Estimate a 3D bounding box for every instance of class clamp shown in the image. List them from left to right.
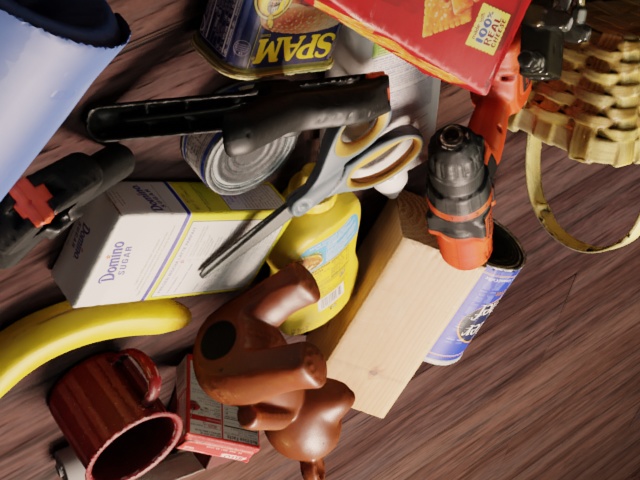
[{"bbox_3d":[-0.160,-0.028,0.663,0.120,0.039,0.172,-46,-170,-13],"label":"clamp"},{"bbox_3d":[-0.038,-0.087,0.706,0.209,0.165,0.036,-19,110,-45],"label":"clamp"}]

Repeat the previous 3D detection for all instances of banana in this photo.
[{"bbox_3d":[-0.191,0.076,0.826,0.197,0.037,0.070,-25,138,-24],"label":"banana"}]

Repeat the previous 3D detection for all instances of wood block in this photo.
[{"bbox_3d":[0.069,0.064,1.049,0.090,0.090,0.206,21,121,-15],"label":"wood block"}]

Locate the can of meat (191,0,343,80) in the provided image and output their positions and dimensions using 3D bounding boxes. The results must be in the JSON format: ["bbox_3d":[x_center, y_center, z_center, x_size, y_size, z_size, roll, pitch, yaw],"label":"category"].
[{"bbox_3d":[-0.025,-0.158,0.699,0.101,0.057,0.084,-15,139,-40],"label":"can of meat"}]

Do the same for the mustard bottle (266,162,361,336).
[{"bbox_3d":[-0.006,0.001,0.935,0.096,0.058,0.192,-36,152,-24],"label":"mustard bottle"}]

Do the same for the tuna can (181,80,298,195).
[{"bbox_3d":[-0.058,-0.075,0.793,0.086,0.034,0.086,-30,150,-20],"label":"tuna can"}]

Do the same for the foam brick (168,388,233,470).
[{"bbox_3d":[-0.103,0.172,1.032,0.052,0.078,0.051,-15,143,-39],"label":"foam brick"}]

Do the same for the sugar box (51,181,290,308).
[{"bbox_3d":[-0.110,0.000,0.823,0.175,0.048,0.093,0,132,-47],"label":"sugar box"}]

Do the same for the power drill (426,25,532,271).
[{"bbox_3d":[0.130,-0.090,0.884,0.184,0.057,0.187,73,32,-60],"label":"power drill"}]

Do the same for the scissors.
[{"bbox_3d":[-0.013,-0.044,0.804,0.201,0.016,0.096,-27,140,-7],"label":"scissors"}]

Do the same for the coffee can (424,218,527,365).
[{"bbox_3d":[0.140,0.049,1.137,0.102,0.103,0.140,-8,137,-46],"label":"coffee can"}]

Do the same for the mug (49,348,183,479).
[{"bbox_3d":[-0.171,0.141,0.900,0.093,0.082,0.117,-5,135,-48],"label":"mug"}]

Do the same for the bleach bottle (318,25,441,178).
[{"bbox_3d":[0.054,-0.155,0.796,0.102,0.068,0.251,-27,146,-25],"label":"bleach bottle"}]

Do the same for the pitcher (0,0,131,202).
[{"bbox_3d":[-0.220,-0.053,0.532,0.149,0.145,0.243,32,112,-22],"label":"pitcher"}]

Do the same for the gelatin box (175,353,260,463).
[{"bbox_3d":[-0.095,0.155,0.981,0.073,0.089,0.030,17,136,-25],"label":"gelatin box"}]

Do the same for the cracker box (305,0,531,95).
[{"bbox_3d":[0.058,-0.203,0.643,0.213,0.072,0.164,20,97,-47],"label":"cracker box"}]
